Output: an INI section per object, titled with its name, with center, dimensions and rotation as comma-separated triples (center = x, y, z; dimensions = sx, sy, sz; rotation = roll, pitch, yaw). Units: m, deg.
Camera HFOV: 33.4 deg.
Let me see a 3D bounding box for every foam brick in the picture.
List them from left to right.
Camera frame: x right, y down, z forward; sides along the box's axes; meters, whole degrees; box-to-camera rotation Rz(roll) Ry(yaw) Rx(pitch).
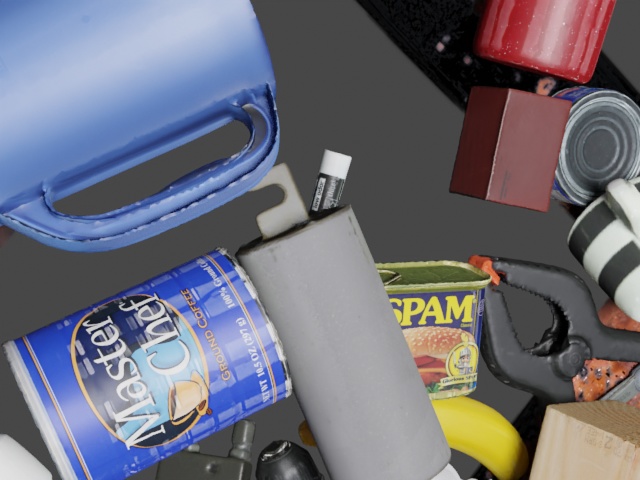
[foam brick]
center = 0.129, -0.063, 0.728
dimensions = 0.052, 0.051, 0.078
rotation = 10, 96, -23

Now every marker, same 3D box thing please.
[marker]
center = -0.005, 0.001, 0.703
dimensions = 0.020, 0.020, 0.121
rotation = 14, 95, -24

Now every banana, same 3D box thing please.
[banana]
center = 0.081, 0.140, 0.756
dimensions = 0.197, 0.037, 0.069
rotation = 23, 91, -24

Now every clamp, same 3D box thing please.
[clamp]
center = 0.188, 0.079, 0.783
dimensions = 0.164, 0.036, 0.210
rotation = -41, 108, -8

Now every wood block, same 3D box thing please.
[wood block]
center = 0.192, 0.223, 0.733
dimensions = 0.090, 0.090, 0.206
rotation = 4, 101, -42

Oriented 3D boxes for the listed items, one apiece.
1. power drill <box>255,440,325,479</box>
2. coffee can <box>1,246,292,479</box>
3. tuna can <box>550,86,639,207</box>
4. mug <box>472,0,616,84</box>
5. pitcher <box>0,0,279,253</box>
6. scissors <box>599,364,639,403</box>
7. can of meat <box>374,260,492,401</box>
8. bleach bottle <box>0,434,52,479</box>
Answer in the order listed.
[power drill]
center = -0.052, 0.248, 0.712
dimensions = 0.187, 0.057, 0.184
rotation = -29, 106, -14
[coffee can]
center = -0.102, 0.078, 0.633
dimensions = 0.140, 0.103, 0.103
rotation = -25, 109, -17
[tuna can]
center = 0.192, -0.066, 0.763
dimensions = 0.086, 0.034, 0.086
rotation = -4, 102, -22
[mug]
center = 0.155, -0.151, 0.709
dimensions = 0.117, 0.093, 0.081
rotation = -2, 110, -59
[pitcher]
center = -0.149, -0.071, 0.567
dimensions = 0.242, 0.149, 0.145
rotation = -29, 121, -11
[scissors]
center = 0.270, 0.115, 0.840
dimensions = 0.096, 0.016, 0.201
rotation = 44, 83, -22
[can of meat]
center = 0.060, 0.062, 0.722
dimensions = 0.102, 0.057, 0.084
rotation = -2, 104, -21
[bleach bottle]
center = -0.248, 0.127, 0.560
dimensions = 0.250, 0.068, 0.102
rotation = 22, 85, -5
